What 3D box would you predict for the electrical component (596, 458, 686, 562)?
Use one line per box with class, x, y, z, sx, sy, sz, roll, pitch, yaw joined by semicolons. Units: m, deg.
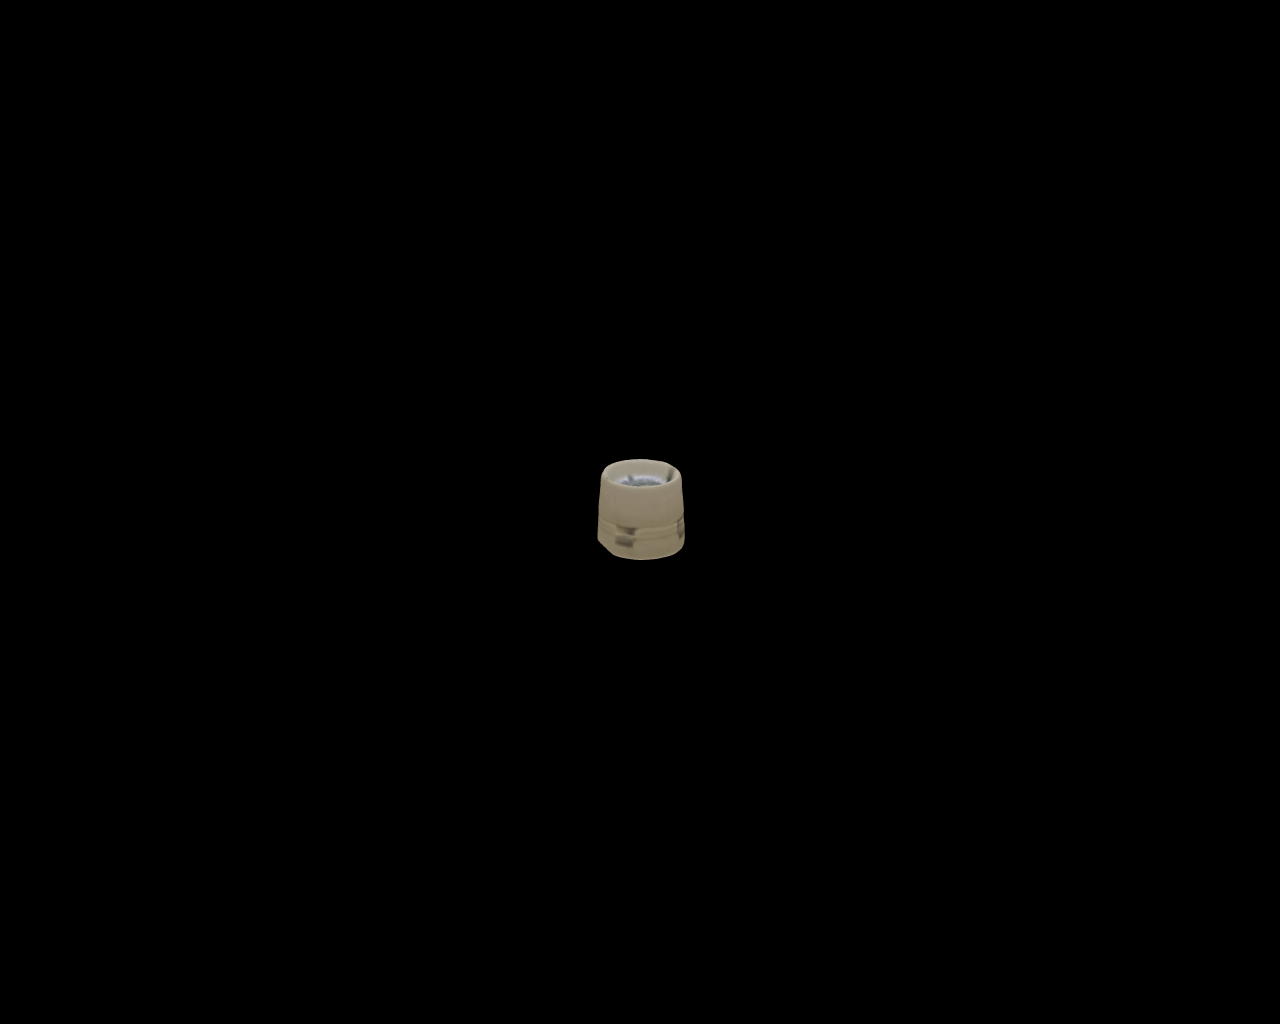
electrical component;0.001;-0.003;0.650;0.055;0.047;0.055;0;23;0
